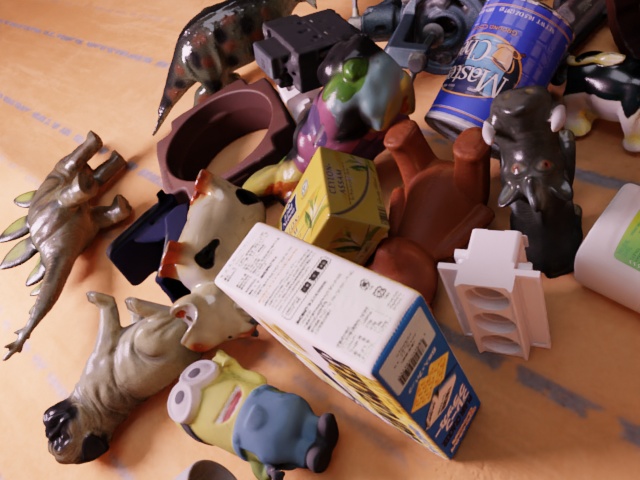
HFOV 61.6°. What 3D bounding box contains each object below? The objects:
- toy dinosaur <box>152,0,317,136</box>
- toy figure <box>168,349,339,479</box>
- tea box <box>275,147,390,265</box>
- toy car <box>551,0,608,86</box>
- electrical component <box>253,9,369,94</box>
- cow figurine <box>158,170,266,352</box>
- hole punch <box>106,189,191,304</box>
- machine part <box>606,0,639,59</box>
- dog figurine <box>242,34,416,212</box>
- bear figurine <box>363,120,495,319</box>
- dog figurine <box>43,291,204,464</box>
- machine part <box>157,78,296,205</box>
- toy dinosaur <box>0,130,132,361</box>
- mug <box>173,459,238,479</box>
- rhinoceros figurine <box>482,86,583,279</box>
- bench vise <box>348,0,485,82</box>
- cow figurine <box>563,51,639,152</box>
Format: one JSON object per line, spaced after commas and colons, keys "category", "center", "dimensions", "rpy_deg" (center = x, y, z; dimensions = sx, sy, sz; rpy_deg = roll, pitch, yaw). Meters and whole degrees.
{"category": "toy dinosaur", "center": [-0.145, -0.318, 0.862], "dimensions": [0.405, 0.192, 0.131], "rpy_deg": [-31, 46, 2]}
{"category": "toy figure", "center": [-0.070, 0.179, 0.527], "dimensions": [0.180, 0.089, 0.082], "rpy_deg": [12, 32, 24]}
{"category": "tea box", "center": [-0.001, -0.002, 0.570], "dimensions": [0.169, 0.068, 0.098], "rpy_deg": [121, 150, -42]}
{"category": "toy car", "center": [0.301, -0.262, 0.667], "dimensions": [0.202, 0.053, 0.089], "rpy_deg": [-44, 45, -16]}
{"category": "electrical component", "center": [-0.017, -0.253, 0.717], "dimensions": [0.134, 0.058, 0.115], "rpy_deg": [-24, 47, -18]}
{"category": "cow figurine", "center": [-0.109, 0.030, 0.595], "dimensions": [0.127, 0.085, 0.195], "rpy_deg": [19, 61, -9]}
{"category": "hole punch", "center": [-0.186, 0.018, 0.681], "dimensions": [0.092, 0.142, 0.116], "rpy_deg": [31, 68, 19]}
{"category": "machine part", "center": [0.363, -0.242, 0.553], "dimensions": [0.056, 0.179, 0.179], "rpy_deg": [-22, 49, 8]}
{"category": "dog figurine", "center": [0.003, -0.110, 0.631], "dimensions": [0.108, 0.191, 0.219], "rpy_deg": [44, 91, 8]}
{"category": "bear figurine", "center": [0.094, -0.011, 0.551], "dimensions": [0.120, 0.131, 0.196], "rpy_deg": [19, 61, 38]}
{"category": "dog figurine", "center": [-0.212, 0.167, 0.613], "dimensions": [0.173, 0.121, 0.190], "rpy_deg": [1, 71, 32]}
{"category": "machine part", "center": [-0.127, -0.127, 0.780], "dimensions": [0.201, 0.087, 0.202], "rpy_deg": [-30, 49, 5]}
{"category": "toy dinosaur", "center": [-0.404, -0.028, 0.848], "dimensions": [0.198, 0.105, 0.472], "rpy_deg": [-33, 38, 12]}
{"category": "mug", "center": [-0.133, 0.264, 0.485], "dimensions": [0.107, 0.109, 0.081], "rpy_deg": [-44, 52, 11]}
{"category": "rhinoceros figurine", "center": [0.194, -0.051, 0.490], "dimensions": [0.073, 0.190, 0.112], "rpy_deg": [-3, 37, 30]}
{"category": "bench vise", "center": [0.127, -0.280, 0.722], "dimensions": [0.224, 0.128, 0.241], "rpy_deg": [14, 42, 12]}
{"category": "cow figurine", "center": [0.330, -0.142, 0.541], "dimensions": [0.068, 0.098, 0.168], "rpy_deg": [-46, 47, -15]}
